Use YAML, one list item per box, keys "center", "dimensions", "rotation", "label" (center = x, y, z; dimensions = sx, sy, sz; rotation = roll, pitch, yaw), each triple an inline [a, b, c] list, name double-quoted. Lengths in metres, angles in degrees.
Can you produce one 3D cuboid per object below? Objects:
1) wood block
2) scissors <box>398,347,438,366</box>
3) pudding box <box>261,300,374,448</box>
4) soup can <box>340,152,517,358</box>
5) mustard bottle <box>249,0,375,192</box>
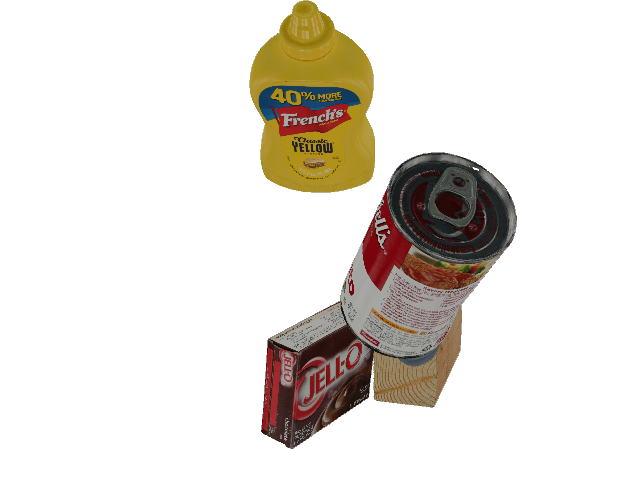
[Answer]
- center: [0.147, 0.160, 1.577]
  dimensions: [0.091, 0.090, 0.205]
  rotation: [4, 18, 16]
  label: "wood block"
- center: [0.118, 0.059, 1.076]
  dimensions: [0.201, 0.016, 0.096]
  rotation: [-32, 55, -27]
  label: "scissors"
- center: [0.000, 0.107, 0.886]
  dimensions: [0.039, 0.090, 0.113]
  rotation: [21, 29, 30]
  label: "pudding box"
- center: [0.055, 0.011, 0.571]
  dimensions: [0.068, 0.068, 0.102]
  rotation: [0, -34, -16]
  label: "soup can"
- center: [-0.006, -0.114, 0.841]
  dimensions: [0.096, 0.058, 0.191]
  rotation: [3, -33, 6]
  label: "mustard bottle"
